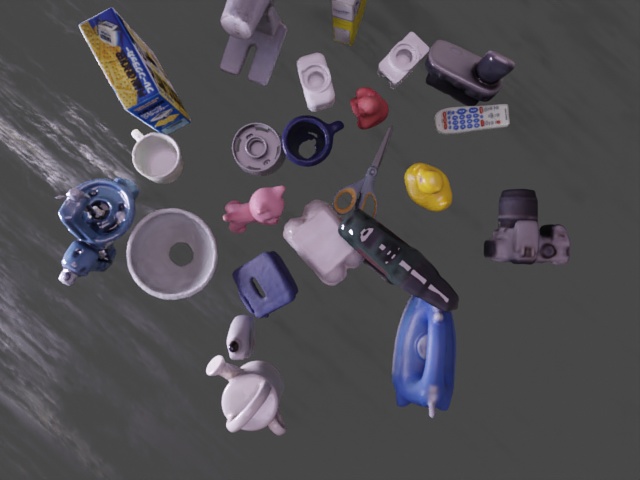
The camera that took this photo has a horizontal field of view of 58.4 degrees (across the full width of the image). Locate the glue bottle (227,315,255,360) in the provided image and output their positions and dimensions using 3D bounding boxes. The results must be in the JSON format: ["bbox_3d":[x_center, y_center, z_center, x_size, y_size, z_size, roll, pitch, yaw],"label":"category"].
[{"bbox_3d":[-0.143,0.180,1.015,0.037,0.173,0.078,-2,89,1],"label":"glue bottle"}]

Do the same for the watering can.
[{"bbox_3d":[-0.127,0.277,1.004,0.173,0.194,0.101,24,90,1],"label":"watering can"}]

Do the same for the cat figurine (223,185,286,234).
[{"bbox_3d":[-0.116,-0.056,1.044,0.128,0.117,0.067,-16,89,0],"label":"cat figurine"}]

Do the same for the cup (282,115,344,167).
[{"bbox_3d":[-0.011,-0.182,1.056,0.118,0.095,0.092,-28,89,0],"label":"cup"}]

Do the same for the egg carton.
[{"bbox_3d":[0.010,0.004,1.067,0.107,0.069,0.150,-42,89,0],"label":"egg carton"}]

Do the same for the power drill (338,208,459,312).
[{"bbox_3d":[0.131,0.035,0.997,0.229,0.208,0.075,38,90,1],"label":"power drill"}]

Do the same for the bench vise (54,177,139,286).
[{"bbox_3d":[-0.395,-0.015,0.995,0.121,0.219,0.207,9,90,1],"label":"bench vise"}]

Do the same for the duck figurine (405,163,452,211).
[{"bbox_3d":[0.206,-0.101,1.059,0.077,0.086,0.104,-40,89,0],"label":"duck figurine"}]

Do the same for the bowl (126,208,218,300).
[{"bbox_3d":[-0.267,0.025,1.066,0.167,0.074,0.167,0,90,0],"label":"bowl"}]

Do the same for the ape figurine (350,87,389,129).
[{"bbox_3d":[0.091,-0.245,1.057,0.076,0.092,0.078,16,90,1],"label":"ape figurine"}]

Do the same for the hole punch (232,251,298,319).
[{"bbox_3d":[-0.102,0.085,1.056,0.101,0.091,0.109,-31,89,0],"label":"hole punch"}]

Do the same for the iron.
[{"bbox_3d":[0.199,0.186,1.029,0.118,0.141,0.258,4,90,1],"label":"iron"}]

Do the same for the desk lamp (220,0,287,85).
[{"bbox_3d":[-0.110,-0.405,0.999,0.118,0.213,0.203,19,90,1],"label":"desk lamp"}]

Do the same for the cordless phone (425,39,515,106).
[{"bbox_3d":[0.266,-0.315,1.010,0.147,0.185,0.094,24,90,1],"label":"cordless phone"}]

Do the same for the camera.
[{"bbox_3d":[0.382,-0.024,1.050,0.143,0.101,0.137,1,90,1],"label":"camera"}]
